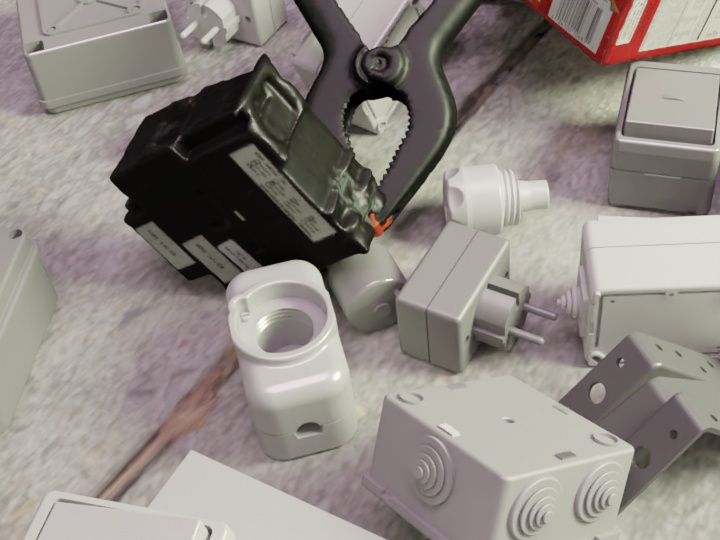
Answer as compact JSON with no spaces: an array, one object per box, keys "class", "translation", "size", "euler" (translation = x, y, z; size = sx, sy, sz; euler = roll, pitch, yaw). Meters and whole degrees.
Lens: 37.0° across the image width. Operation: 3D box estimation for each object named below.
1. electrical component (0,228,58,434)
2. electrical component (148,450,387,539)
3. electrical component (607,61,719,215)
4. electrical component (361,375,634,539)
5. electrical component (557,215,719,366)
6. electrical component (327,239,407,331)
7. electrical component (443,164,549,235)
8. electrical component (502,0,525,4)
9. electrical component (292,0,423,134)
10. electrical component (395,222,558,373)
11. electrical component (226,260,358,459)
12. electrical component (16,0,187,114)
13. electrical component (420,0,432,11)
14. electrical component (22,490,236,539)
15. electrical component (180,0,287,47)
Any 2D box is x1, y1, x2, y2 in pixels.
[{"class":"electrical component","translation":[-0.229,0.032,0.610],"size":[0.078,0.057,0.113],"euler":[1,48,8]},{"class":"electrical component","translation":[-0.021,0.167,0.457],"size":[0.186,0.060,0.105],"euler":[19,53,23]},{"class":"electrical component","translation":[0.192,-0.090,0.665],"size":[0.062,0.061,0.096],"euler":[9,49,15]},{"class":"electrical component","translation":[0.063,0.089,0.489],"size":[0.100,0.048,0.100],"euler":[-4,21,-37]},{"class":"electrical component","translation":[0.154,0.008,0.579],"size":[0.096,0.061,0.061],"euler":[-2,47,5]},{"class":"electrical component","translation":[0.000,0.000,0.622],"size":[0.040,0.040,0.078],"euler":[-20,48,-11]},{"class":"electrical component","translation":[0.082,-0.043,0.649],"size":[0.062,0.043,0.043],"euler":[-5,47,0]},{"class":"electrical component","translation":[0.105,-0.238,0.816],"size":[0.057,0.058,0.078],"euler":[14,51,15]},{"class":"electrical component","translation":[0.005,-0.153,0.730],"size":[0.061,0.061,0.096],"euler":[25,75,27]},{"class":"electrical component","translation":[0.069,0.020,0.589],"size":[0.077,0.047,0.065],"euler":[19,53,23]},{"class":"electrical component","translation":[-0.038,0.043,0.574],"size":[0.054,0.059,0.095],"euler":[-14,47,-5]},{"class":"electrical component","translation":[-0.194,-0.179,0.801],"size":[0.109,0.056,0.108],"euler":[-16,48,-7]},{"class":"electrical component","translation":[0.042,-0.211,0.780],"size":[0.083,0.047,0.075],"euler":[44,59,-4]},{"class":"electrical component","translation":[-0.086,0.129,0.415],"size":[0.096,0.061,0.061],"euler":[7,49,14]},{"class":"electrical component","translation":[-0.105,-0.194,0.809],"size":[0.066,0.047,0.076],"euler":[20,53,23]}]
